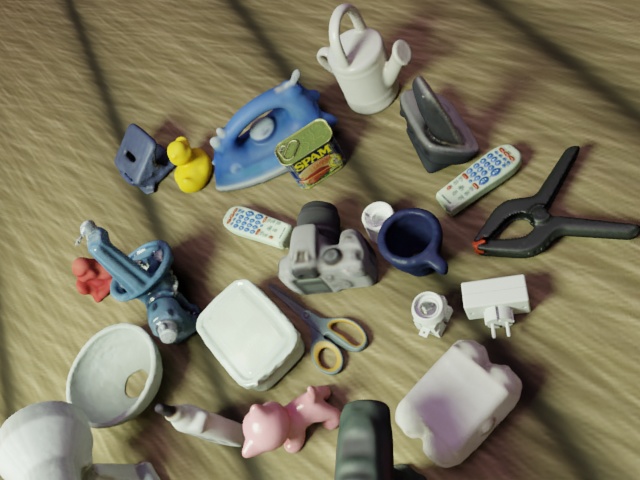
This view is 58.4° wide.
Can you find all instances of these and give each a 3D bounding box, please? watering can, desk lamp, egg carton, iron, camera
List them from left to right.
[{"bbox_3d":[-0.314,0.331,0.772,0.118,0.214,0.202,-47,55,-6],"label":"desk lamp"},{"bbox_3d":[-0.107,-0.191,1.015,0.258,0.142,0.118,-33,55,4],"label":"iron"},{"bbox_3d":[0.008,0.003,0.883,0.143,0.101,0.137,-8,60,19],"label":"camera"},{"bbox_3d":[0.071,-0.315,0.974,0.172,0.195,0.101,-8,60,20],"label":"watering can"},{"bbox_3d":[0.174,0.204,0.720,0.150,0.070,0.107,-47,55,-6],"label":"egg carton"}]

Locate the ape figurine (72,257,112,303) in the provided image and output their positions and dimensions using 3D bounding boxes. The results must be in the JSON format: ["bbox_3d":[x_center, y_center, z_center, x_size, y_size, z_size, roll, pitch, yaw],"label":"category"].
[{"bbox_3d":[-0.412,0.062,1.037,0.077,0.092,0.076,-6,61,20],"label":"ape figurine"}]

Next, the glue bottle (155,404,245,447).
[{"bbox_3d":[-0.169,0.247,0.780,0.078,0.174,0.037,3,64,25],"label":"glue bottle"}]

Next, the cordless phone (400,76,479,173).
[{"bbox_3d":[0.169,-0.204,0.876,0.094,0.186,0.147,-28,56,7],"label":"cordless phone"}]

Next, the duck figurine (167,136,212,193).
[{"bbox_3d":[-0.256,-0.149,1.089,0.077,0.086,0.104,-15,58,16],"label":"duck figurine"}]

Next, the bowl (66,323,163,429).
[{"bbox_3d":[-0.314,0.222,0.917,0.167,0.075,0.167,-10,60,18],"label":"bowl"}]

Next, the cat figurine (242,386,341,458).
[{"bbox_3d":[-0.048,0.238,0.767,0.128,0.118,0.067,-36,55,1],"label":"cat figurine"}]

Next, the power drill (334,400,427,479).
[{"bbox_3d":[0.068,0.302,0.626,0.075,0.209,0.229,-12,59,17],"label":"power drill"}]

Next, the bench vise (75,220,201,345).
[{"bbox_3d":[-0.274,0.058,0.901,0.206,0.220,0.121,34,80,34],"label":"bench vise"}]

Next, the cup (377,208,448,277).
[{"bbox_3d":[0.146,0.021,0.817,0.092,0.095,0.117,-43,55,-3],"label":"cup"}]

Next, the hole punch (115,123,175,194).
[{"bbox_3d":[-0.357,-0.161,1.137,0.101,0.091,0.108,-48,56,-7],"label":"hole punch"}]
